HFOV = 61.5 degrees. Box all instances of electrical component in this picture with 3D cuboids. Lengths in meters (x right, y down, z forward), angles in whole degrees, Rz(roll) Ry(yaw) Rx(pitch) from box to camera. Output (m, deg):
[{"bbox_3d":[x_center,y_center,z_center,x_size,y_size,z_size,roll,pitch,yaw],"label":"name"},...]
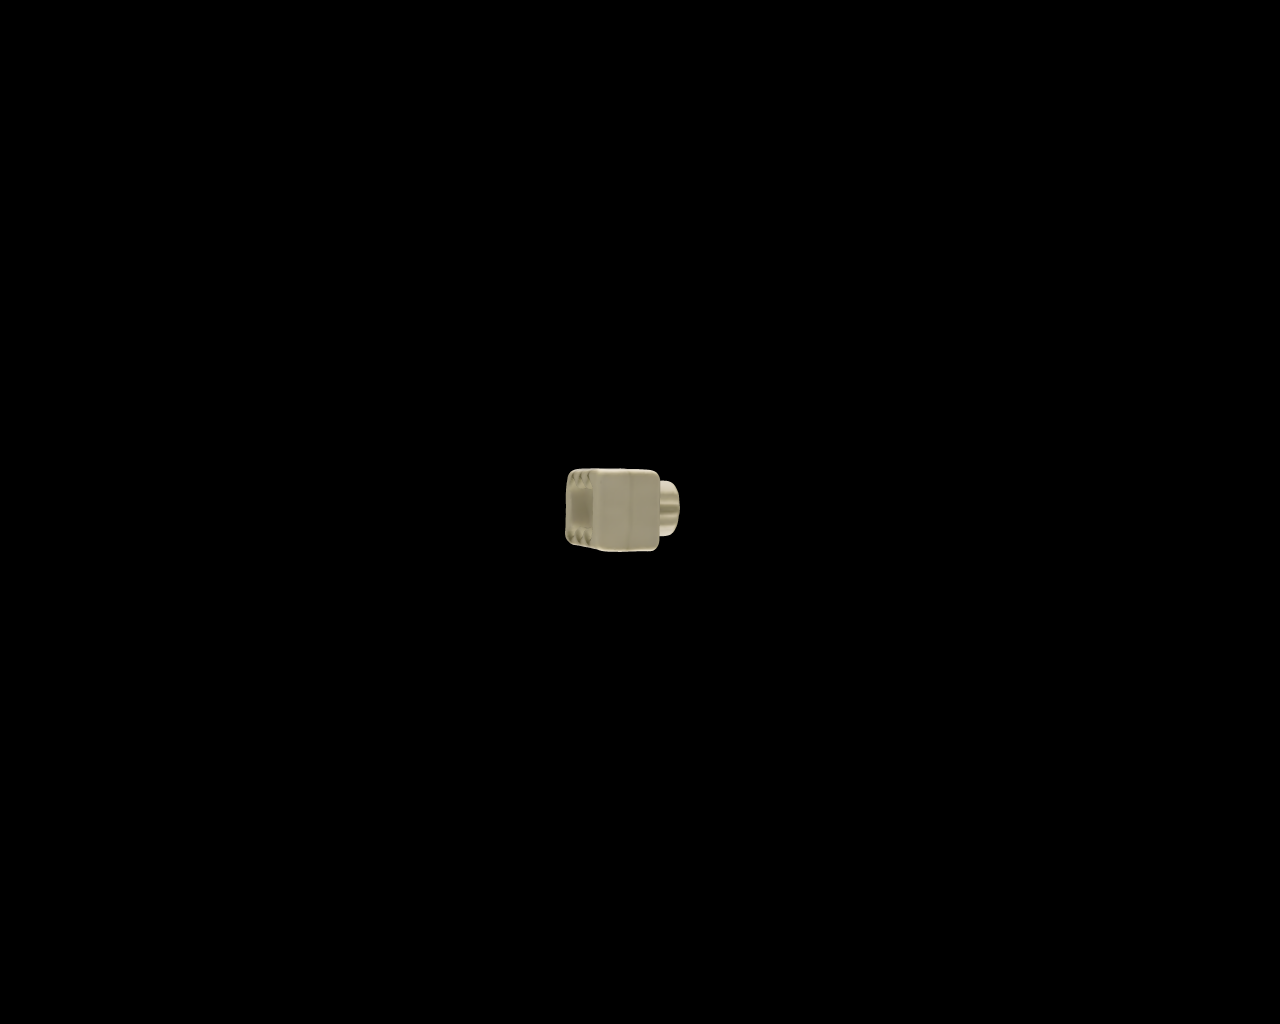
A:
[{"bbox_3d":[0.001,-0.003,0.650,0.077,0.047,0.065,-1,3,-19],"label":"electrical component"}]
